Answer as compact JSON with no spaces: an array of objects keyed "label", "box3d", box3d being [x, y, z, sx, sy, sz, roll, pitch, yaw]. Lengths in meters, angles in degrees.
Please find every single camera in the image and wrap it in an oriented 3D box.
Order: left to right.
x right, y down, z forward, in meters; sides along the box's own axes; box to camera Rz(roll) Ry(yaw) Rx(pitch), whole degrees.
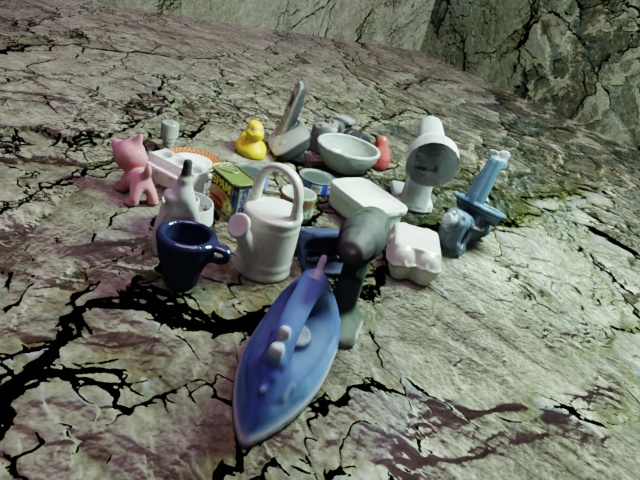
[{"label":"camera","box3d":[0.065,-0.284,1.581,0.136,0.101,0.143,31,31,27]}]

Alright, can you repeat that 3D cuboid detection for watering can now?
[{"label":"watering can","box3d":[-0.081,-0.031,0.942,0.101,0.194,0.173,18,28,4]}]

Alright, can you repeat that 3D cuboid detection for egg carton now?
[{"label":"egg carton","box3d":[0.179,0.023,1.110,0.107,0.069,0.150,15,28,-2]}]

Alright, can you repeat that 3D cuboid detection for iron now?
[{"label":"iron","box3d":[-0.038,0.127,0.732,0.118,0.141,0.258,19,28,6]}]

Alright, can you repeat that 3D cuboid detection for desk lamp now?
[{"label":"desk lamp","box3d":[0.241,-0.172,1.345,0.118,0.213,0.203,13,28,-5]}]

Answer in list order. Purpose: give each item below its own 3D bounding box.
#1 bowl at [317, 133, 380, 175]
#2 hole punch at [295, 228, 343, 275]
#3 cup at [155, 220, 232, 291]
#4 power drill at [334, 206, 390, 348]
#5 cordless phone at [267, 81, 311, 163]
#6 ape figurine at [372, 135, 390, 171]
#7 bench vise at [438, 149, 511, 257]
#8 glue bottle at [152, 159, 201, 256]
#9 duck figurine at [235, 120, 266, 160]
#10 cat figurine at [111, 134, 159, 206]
[{"label":"bowl","box3d":[0.067,-0.213,1.480,0.167,0.075,0.167,12,28,-6]},{"label":"hole punch","box3d":[0.010,0.004,1.036,0.109,0.091,0.101,3,30,-22]},{"label":"cup","box3d":[-0.195,0.032,0.875,0.117,0.095,0.092,18,28,5]},{"label":"power drill","box3d":[0.049,0.049,0.846,0.075,0.208,0.230,19,28,7]},{"label":"cordless phone","box3d":[-0.067,-0.300,1.453,0.094,0.185,0.147,3,30,-22]},{"label":"ape figurine","box3d":[0.163,-0.242,1.563,0.078,0.092,0.076,-1,32,-29]},{"label":"bench vise","box3d":[0.339,-0.077,1.214,0.121,0.220,0.208,24,29,16]},{"label":"glue bottle","box3d":[-0.226,-0.052,0.930,0.078,0.173,0.037,0,32,-27]},{"label":"duck figurine","box3d":[-0.168,-0.259,1.432,0.078,0.086,0.104,0,31,-26]},{"label":"cat figurine","box3d":[-0.351,-0.141,1.089,0.067,0.118,0.127,-10,37,-39]}]
